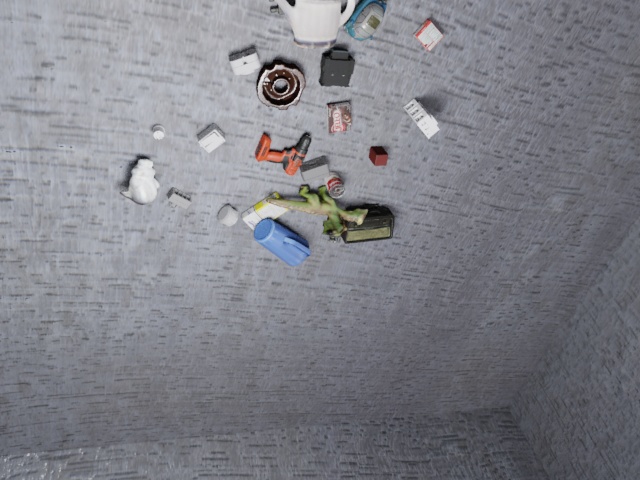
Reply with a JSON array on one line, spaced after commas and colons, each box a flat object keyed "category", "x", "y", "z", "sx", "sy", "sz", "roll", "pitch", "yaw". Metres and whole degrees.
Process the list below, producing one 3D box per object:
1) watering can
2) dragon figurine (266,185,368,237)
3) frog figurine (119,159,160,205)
[{"category": "watering can", "x": -0.047, "y": -0.729, "z": 1.662, "sx": 0.349, "sy": 0.106, "sz": 0.219, "roll": -11, "pitch": 130, "yaw": -22}, {"category": "dragon figurine", "x": 0.006, "y": -0.104, "z": 2.071, "sx": 0.412, "sy": 0.247, "sz": 0.119, "roll": -8, "pitch": 131, "yaw": -29}, {"category": "frog figurine", "x": -0.638, "y": -0.212, "z": 1.879, "sx": 0.158, "sy": 0.124, "sz": 0.137, "roll": -52, "pitch": 158, "yaw": 13}]
